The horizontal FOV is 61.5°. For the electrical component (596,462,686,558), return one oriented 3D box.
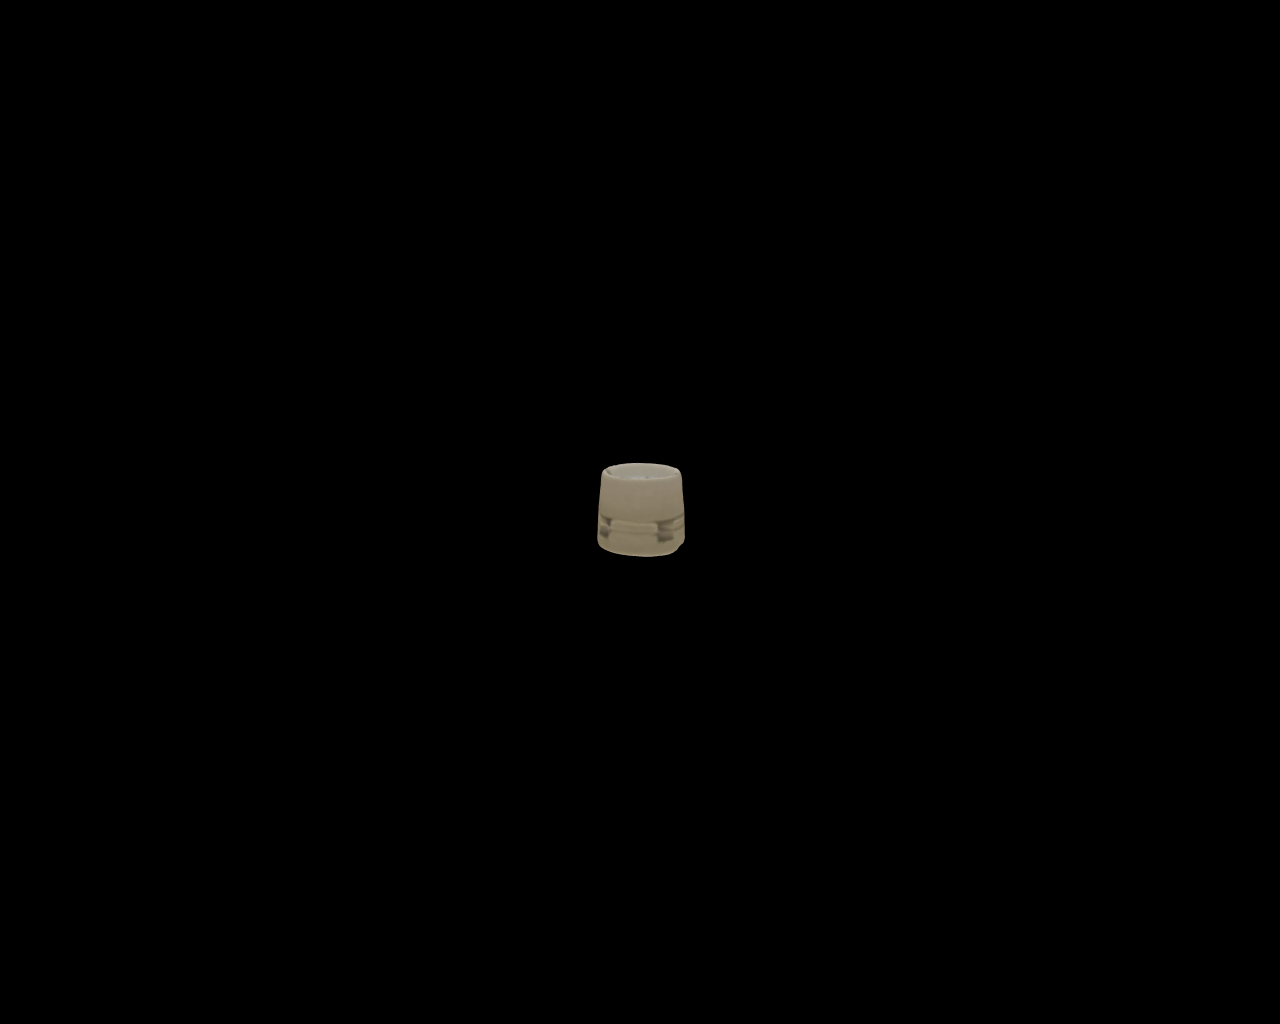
[{"bbox_3d":[0.001,-0.003,0.650,0.055,0.047,0.055,0,14,0],"label":"electrical component"}]
